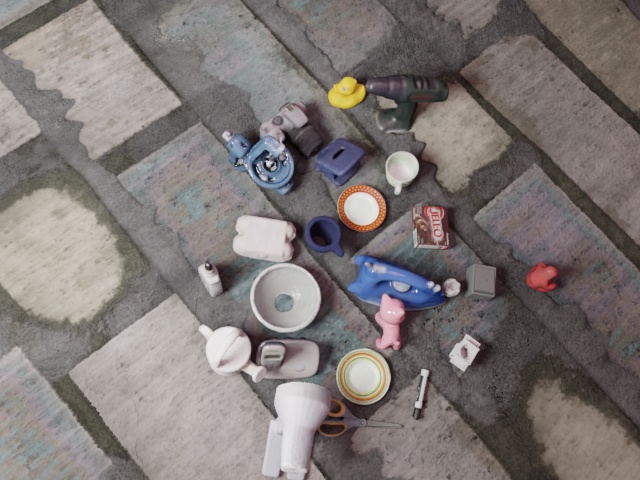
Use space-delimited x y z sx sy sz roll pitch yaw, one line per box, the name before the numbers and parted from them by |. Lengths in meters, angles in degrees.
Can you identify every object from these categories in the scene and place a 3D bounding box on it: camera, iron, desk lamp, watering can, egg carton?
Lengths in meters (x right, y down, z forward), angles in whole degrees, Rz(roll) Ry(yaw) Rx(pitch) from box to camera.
camera | -0.065 -0.278 1.494 0.143 0.100 0.137 -40 83 -17
iron | 0.206 0.104 1.397 0.258 0.141 0.119 15 72 -4
desk lamp | -0.051 0.414 1.226 0.118 0.213 0.203 10 72 -5
watering can | -0.194 0.246 1.266 0.173 0.194 0.101 17 71 -3
egg carton | -0.137 -0.002 1.416 0.150 0.069 0.107 8 72 -6

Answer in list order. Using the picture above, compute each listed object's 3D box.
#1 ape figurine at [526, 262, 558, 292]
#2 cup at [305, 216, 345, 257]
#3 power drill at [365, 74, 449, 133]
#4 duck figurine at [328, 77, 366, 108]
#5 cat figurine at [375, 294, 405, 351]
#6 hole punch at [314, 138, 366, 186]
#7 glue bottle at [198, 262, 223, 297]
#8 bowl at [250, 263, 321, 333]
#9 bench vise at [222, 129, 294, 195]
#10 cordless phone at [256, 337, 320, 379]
ape figurine | 0.583 0.093 1.483 0.076 0.092 0.078 -3 74 -9
cup | 0.013 0.005 1.423 0.092 0.095 0.117 -42 83 -17
power drill | 0.212 -0.363 1.504 0.230 0.208 0.075 -8 74 -11
duck figurine | 0.078 -0.412 1.564 0.105 0.086 0.077 -12 75 -12
cat figurine | 0.175 0.197 1.377 0.067 0.117 0.128 -1 73 -9
hole punch | 0.050 -0.211 1.496 0.101 0.091 0.109 42 72 5
glue bottle | -0.253 0.079 1.319 0.037 0.173 0.078 -28 79 -15
bowl | -0.085 0.144 1.376 0.167 0.074 0.167 2 73 -8
bench vise | -0.153 -0.203 1.395 0.207 0.219 0.121 18 71 -2
cordless phone | -0.069 0.259 1.285 0.147 0.185 0.094 -2 73 -9
